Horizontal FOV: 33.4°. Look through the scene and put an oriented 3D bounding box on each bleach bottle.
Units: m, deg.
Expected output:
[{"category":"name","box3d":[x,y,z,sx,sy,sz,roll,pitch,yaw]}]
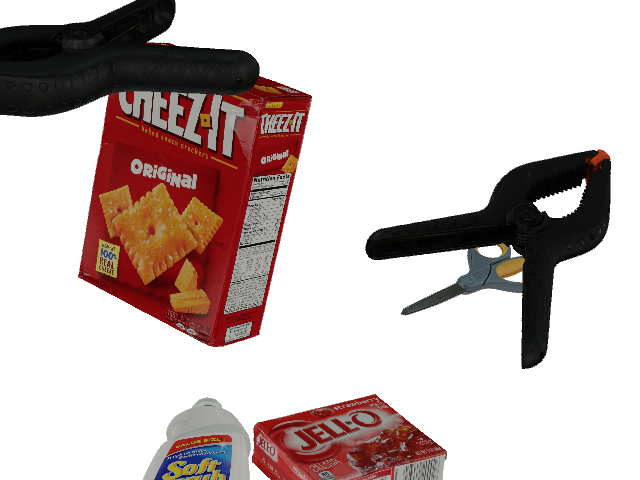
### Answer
[{"category":"bleach bottle","box3d":[-0.110,0.210,0.889,0.102,0.068,0.251,-2,24,-1]}]

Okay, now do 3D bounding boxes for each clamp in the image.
[{"category":"clamp","box3d":[0.163,0.001,0.824,0.209,0.036,0.165,-32,56,-22]},{"category":"clamp","box3d":[-0.133,-0.106,0.604,0.171,0.039,0.120,-8,29,-23]}]

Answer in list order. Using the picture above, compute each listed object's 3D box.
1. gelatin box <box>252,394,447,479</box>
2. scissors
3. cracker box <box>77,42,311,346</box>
[{"category":"gelatin box","box3d":[0.016,0.124,0.615,0.089,0.030,0.073,-7,24,-32]},{"category":"scissors","box3d":[0.145,0.032,1.096,0.201,0.016,0.096,-7,41,-29]},{"category":"cracker box","box3d":[-0.111,-0.040,0.887,0.164,0.214,0.071,24,21,30]}]
